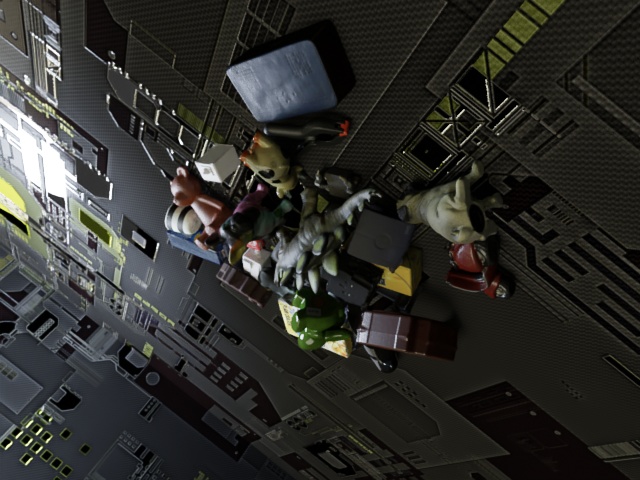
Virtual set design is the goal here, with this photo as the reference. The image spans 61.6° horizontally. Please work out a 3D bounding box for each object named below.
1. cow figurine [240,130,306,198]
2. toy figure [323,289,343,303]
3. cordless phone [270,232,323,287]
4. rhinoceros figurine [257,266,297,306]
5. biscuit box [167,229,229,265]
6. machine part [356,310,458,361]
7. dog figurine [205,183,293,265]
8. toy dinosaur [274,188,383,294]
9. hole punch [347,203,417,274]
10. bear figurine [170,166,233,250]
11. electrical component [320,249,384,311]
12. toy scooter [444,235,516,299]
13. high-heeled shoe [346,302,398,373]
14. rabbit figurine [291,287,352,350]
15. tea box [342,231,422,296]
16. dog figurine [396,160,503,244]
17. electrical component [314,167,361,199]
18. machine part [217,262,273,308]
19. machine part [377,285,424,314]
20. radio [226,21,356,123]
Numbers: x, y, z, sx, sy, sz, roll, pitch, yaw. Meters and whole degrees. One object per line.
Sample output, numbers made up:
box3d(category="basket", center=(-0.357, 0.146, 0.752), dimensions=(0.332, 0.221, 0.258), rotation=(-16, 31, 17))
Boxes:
box3d(category="cow figurine", center=(-0.095, -0.154, 1.137), dimensions=(0.127, 0.085, 0.195), rotation=(37, 177, -2))
box3d(category="toy figure", center=(0.039, 0.144, 1.426), dimensions=(0.064, 0.058, 0.154), rotation=(68, 151, 17))
box3d(category="cordless phone", center=(-0.066, 0.065, 1.423), dimensions=(0.146, 0.089, 0.184), rotation=(42, 156, -7))
box3d(category="rhinoceros figurine", center=(-0.081, 0.133, 1.473), dimensions=(0.190, 0.073, 0.112), rotation=(31, 166, 16))
box3d(category="biscuit box", center=(-0.367, 0.007, 1.621), dimensions=(0.203, 0.059, 0.062), rotation=(19, 143, 24))
box3d(category="machine part", center=(0.206, 0.223, 1.266), dimensions=(0.201, 0.087, 0.201), rotation=(2, 167, 43))
box3d(category="dog figurine", center=(-0.177, -0.025, 1.280), dimensions=(0.108, 0.219, 0.191), rotation=(40, 145, 3))
box3d(category="toy dinosaur", center=(-0.002, -0.003, 1.149), dimensions=(0.105, 0.199, 0.471), rotation=(16, 140, -21))
box3d(category="hole punch", center=(0.126, -0.007, 1.104), dimensions=(0.116, 0.092, 0.142), rotation=(26, 106, 20))
box3d(category="bear figurine", center=(-0.329, -0.089, 1.423), dimensions=(0.196, 0.132, 0.120), rotation=(40, 139, -13))
box3d(category="electrical component", center=(0.066, 0.086, 1.212), dimensions=(0.134, 0.058, 0.114), rotation=(28, 144, 14))
box3d(category="toy scooter", center=(0.300, 0.051, 1.071), dimensions=(0.135, 0.075, 0.183), rotation=(1, 136, 42))
box3d(category="high-heeled shoe", center=(0.141, 0.261, 1.483), dimensions=(0.248, 0.086, 0.145), rotation=(60, 176, -1))
box3d(category="rabbit figurine", center=(-0.004, 0.214, 1.389), dimensions=(0.159, 0.121, 0.170), rotation=(0, 133, -12))
box3d(category="tea box", center=(0.141, 0.050, 1.214), dimensions=(0.170, 0.068, 0.098), rotation=(16, 140, 27))
box3d(category="dog figurine", center=(0.208, -0.043, 0.966), dimensions=(0.191, 0.172, 0.121), rotation=(-18, 107, 42))
box3d(category="electrical component", center=(0.035, -0.120, 1.132), dimensions=(0.102, 0.045, 0.078), rotation=(21, 141, 23))
box3d(category="machine part", center=(-0.224, 0.133, 1.590), dimensions=(0.179, 0.056, 0.179), rotation=(32, 170, 6))
box3d(category="machine part", center=(0.172, 0.118, 1.260), dimensions=(0.139, 0.084, 0.039), rotation=(25, 178, 45))
box3d(category="radio", center=(-0.054, -0.299, 0.985), dimensions=(0.230, 0.073, 0.131), rotation=(0, 132, 43))
